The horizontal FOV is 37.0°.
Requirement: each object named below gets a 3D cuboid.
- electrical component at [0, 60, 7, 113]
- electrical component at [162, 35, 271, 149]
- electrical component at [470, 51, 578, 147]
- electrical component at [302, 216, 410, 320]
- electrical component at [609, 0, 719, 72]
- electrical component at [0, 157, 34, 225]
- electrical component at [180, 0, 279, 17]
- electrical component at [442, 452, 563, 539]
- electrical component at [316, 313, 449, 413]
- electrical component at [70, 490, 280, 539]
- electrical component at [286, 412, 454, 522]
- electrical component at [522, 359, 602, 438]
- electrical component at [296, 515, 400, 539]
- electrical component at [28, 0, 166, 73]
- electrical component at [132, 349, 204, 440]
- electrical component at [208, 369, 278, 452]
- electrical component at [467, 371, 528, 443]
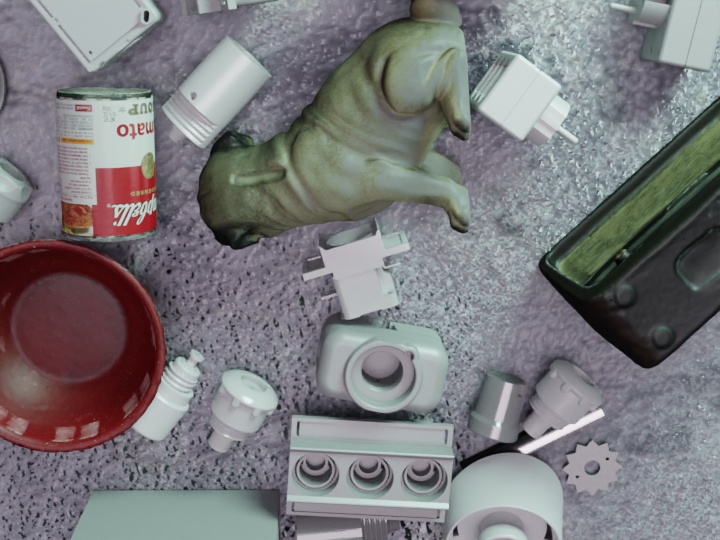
[{"bbox_3d":[-0.294,-0.130,0.754,0.080,0.051,0.080,-1,104,-2],"label":"electrical component"},{"bbox_3d":[-0.106,-0.123,0.767,0.043,0.043,0.081,42,99,-11],"label":"electrical component"},{"bbox_3d":[0.123,-0.114,0.767,0.077,0.065,0.047,34,100,-10],"label":"electrical component"},{"bbox_3d":[0.000,0.000,0.803,0.081,0.042,0.063,-17,107,3],"label":"electrical component"},{"bbox_3d":[0.215,-0.189,0.762,0.076,0.047,0.083,10,103,-5],"label":"electrical component"},{"bbox_3d":[-0.271,-0.049,0.779,0.043,0.043,0.062,40,101,-11],"label":"electrical component"},{"bbox_3d":[-0.095,-0.238,0.728,0.063,0.079,0.121,-14,105,-21],"label":"electrical component"},{"bbox_3d":[0.113,0.201,0.851,0.099,0.064,0.099,2,121,4],"label":"electrical component"},{"bbox_3d":[0.016,0.071,0.812,0.095,0.059,0.053,10,103,-5],"label":"electrical component"},{"bbox_3d":[-0.137,0.216,0.825,0.150,0.089,0.061,0,104,-2],"label":"electrical component"},{"bbox_3d":[0.006,0.148,0.828,0.121,0.063,0.078,4,103,-3],"label":"electrical component"},{"bbox_3d":[0.152,0.104,0.833,0.048,0.048,0.062,38,107,-10],"label":"electrical component"},{"bbox_3d":[-0.009,0.204,0.851,0.081,0.043,0.043,-5,104,-1],"label":"electrical component"},{"bbox_3d":[-0.187,-0.192,0.738,0.062,0.061,0.096,-37,102,7],"label":"electrical component"},{"bbox_3d":[-0.147,0.094,0.820,0.040,0.040,0.078,37,100,-10],"label":"electrical component"},{"bbox_3d":[-0.095,0.111,0.825,0.048,0.048,0.062,28,108,-9],"label":"electrical component"},{"bbox_3d":[0.108,0.105,0.834,0.040,0.040,0.046,14,98,-6],"label":"electrical component"}]
